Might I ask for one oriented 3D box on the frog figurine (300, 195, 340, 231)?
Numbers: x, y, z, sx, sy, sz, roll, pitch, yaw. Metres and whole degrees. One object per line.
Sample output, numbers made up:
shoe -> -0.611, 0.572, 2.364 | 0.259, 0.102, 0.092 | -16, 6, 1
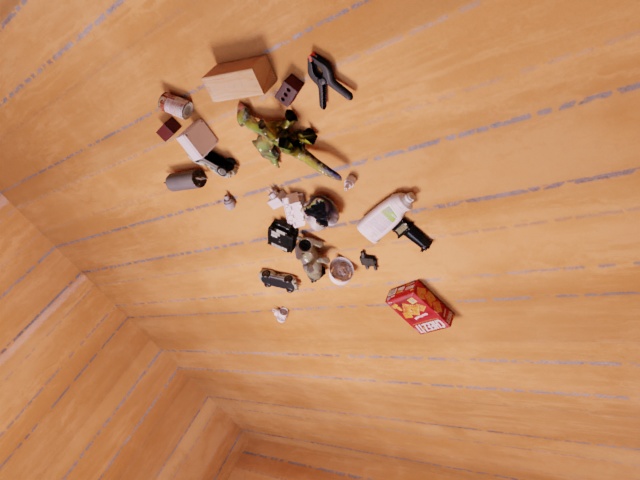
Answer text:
frog figurine -> 0.006, -0.093, 1.857 | 0.137, 0.123, 0.158 | 13, 175, 11

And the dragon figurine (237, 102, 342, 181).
dragon figurine -> -0.123, -0.309, 1.719 | 0.408, 0.124, 0.241 | 45, 158, -12
